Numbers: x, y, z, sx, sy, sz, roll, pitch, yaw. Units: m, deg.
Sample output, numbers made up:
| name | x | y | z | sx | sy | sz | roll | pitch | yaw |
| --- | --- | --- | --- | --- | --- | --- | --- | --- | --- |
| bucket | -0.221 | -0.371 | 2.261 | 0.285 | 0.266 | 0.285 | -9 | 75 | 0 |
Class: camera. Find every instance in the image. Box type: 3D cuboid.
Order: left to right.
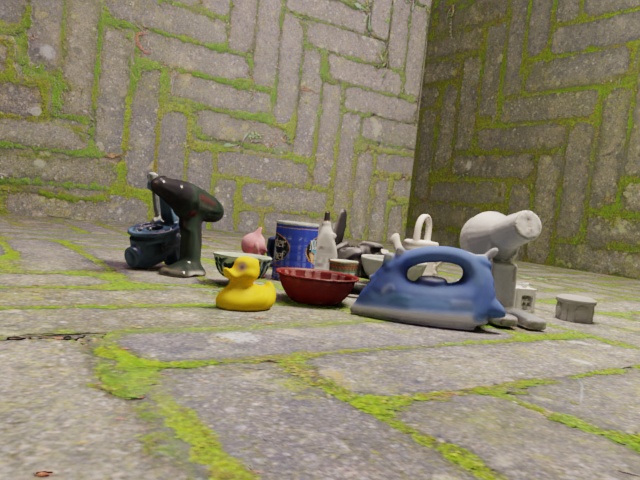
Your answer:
| name | x | y | z | sx | sy | sz | roll | pitch | yaw |
| --- | --- | --- | --- | --- | --- | --- | --- | --- | --- |
| camera | 0.140 | 0.057 | 1.572 | 0.144 | 0.101 | 0.136 | 4 | 4 | -39 |

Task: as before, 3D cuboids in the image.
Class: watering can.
| name | x | y | z | sx | sy | sz | roll | pitch | yaw |
| --- | --- | --- | --- | --- | --- | --- | --- | --- | --- |
| watering can | 0.280 | 0.022 | 1.637 | 0.172 | 0.194 | 0.101 | 7 | 3 | 13 |

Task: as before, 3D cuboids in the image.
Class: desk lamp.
| name | x | y | z | sx | sy | sz | roll | pitch | yaw |
| --- | --- | --- | --- | --- | --- | --- | --- | --- | --- |
| desk lamp | 0.355 | 0.048 | 1.104 | 0.118 | 0.213 | 0.203 | 5 | 3 | -12 |

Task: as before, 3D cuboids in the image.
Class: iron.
| name | x | y | z | sx | sy | sz | roll | pitch | yaw |
| --- | --- | --- | --- | --- | --- | --- | --- | --- | --- |
| iron | 0.188 | 0.072 | 0.997 | 0.258 | 0.141 | 0.118 | 6 | 3 | 0 |

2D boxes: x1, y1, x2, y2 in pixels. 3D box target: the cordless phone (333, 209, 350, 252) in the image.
| name | x | y | z | sx | sy | sz | roll | pitch | yaw |
| --- | --- | --- | --- | --- | --- | --- | --- | --- | --- |
| cordless phone | 0.049 | -0.003 | 1.735 | 0.094 | 0.185 | 0.147 | 6 | 3 | 2 |

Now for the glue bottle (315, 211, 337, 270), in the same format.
| name | x | y | z | sx | sy | sz | roll | pitch | yaw |
| --- | --- | --- | --- | --- | --- | --- | --- | --- | --- |
| glue bottle | 0.015 | 0.006 | 1.606 | 0.078 | 0.173 | 0.037 | 6 | 3 | -6 |

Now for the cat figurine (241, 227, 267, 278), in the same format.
| name | x | y | z | sx | sy | sz | roll | pitch | yaw |
| --- | --- | --- | --- | --- | --- | --- | --- | --- | --- |
| cat figurine | -0.161 | 0.026 | 1.395 | 0.067 | 0.118 | 0.127 | 5 | 3 | -10 |

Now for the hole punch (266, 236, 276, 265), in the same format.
| name | x | y | z | sx | sy | sz | roll | pitch | yaw |
| --- | --- | --- | --- | --- | --- | --- | --- | --- | --- |
| hole punch | -0.106 | 0.032 | 1.657 | 0.109 | 0.091 | 0.101 | 6 | 3 | -9 |

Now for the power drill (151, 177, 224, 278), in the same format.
| name | x | y | z | sx | sy | sz | roll | pitch | yaw |
| --- | --- | --- | --- | --- | --- | --- | --- | --- | --- |
| power drill | -0.294 | -0.026 | 1.255 | 0.075 | 0.208 | 0.230 | 7 | 3 | 22 |

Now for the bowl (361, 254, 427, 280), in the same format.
| name | x | y | z | sx | sy | sz | roll | pitch | yaw |
| --- | --- | --- | --- | --- | --- | --- | --- | --- | --- |
| bowl | 0.182 | 0.082 | 1.436 | 0.167 | 0.075 | 0.167 | 6 | 3 | 0 |

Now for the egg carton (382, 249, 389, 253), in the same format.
| name | x | y | z | sx | sy | sz | roll | pitch | yaw |
| --- | --- | --- | --- | --- | --- | --- | --- | --- | --- |
| egg carton | 0.156 | 0.059 | 1.860 | 0.107 | 0.069 | 0.149 | 4 | 4 | -35 |

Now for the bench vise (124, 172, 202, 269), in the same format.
| name | x | y | z | sx | sy | sz | roll | pitch | yaw |
| --- | --- | --- | --- | --- | --- | --- | --- | --- | --- |
| bench vise | -0.367 | -0.044 | 1.348 | 0.121 | 0.220 | 0.208 | 7 | 3 | 14 |

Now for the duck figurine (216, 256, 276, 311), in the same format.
| name | x | y | z | sx | sy | sz | roll | pitch | yaw |
| --- | --- | --- | --- | --- | --- | --- | --- | --- | --- |
| duck figurine | -0.120 | 0.070 | 0.950 | 0.105 | 0.086 | 0.077 | 4 | 4 | -37 |
